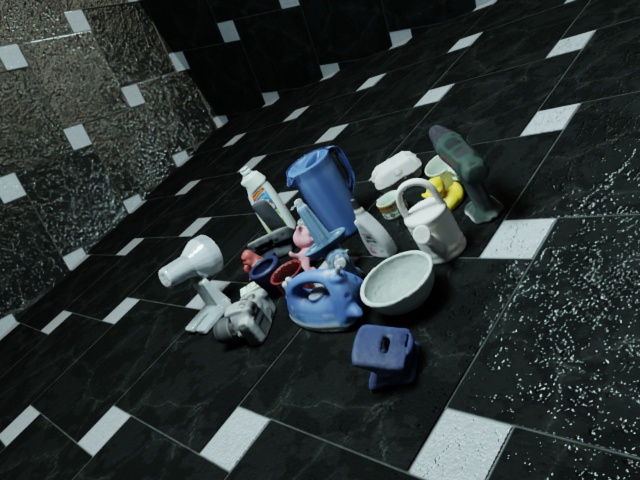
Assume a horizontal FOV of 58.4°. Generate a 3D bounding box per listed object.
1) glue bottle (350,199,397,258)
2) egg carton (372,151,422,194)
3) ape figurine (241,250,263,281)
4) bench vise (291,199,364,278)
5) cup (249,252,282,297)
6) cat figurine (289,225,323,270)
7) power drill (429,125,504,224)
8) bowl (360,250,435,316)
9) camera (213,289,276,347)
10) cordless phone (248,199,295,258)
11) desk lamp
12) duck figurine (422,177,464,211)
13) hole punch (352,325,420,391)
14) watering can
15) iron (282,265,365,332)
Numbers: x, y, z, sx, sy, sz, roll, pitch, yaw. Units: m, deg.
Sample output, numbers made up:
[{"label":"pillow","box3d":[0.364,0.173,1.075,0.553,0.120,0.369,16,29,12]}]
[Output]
[{"label":"glue bottle","box3d":[0.118,-0.031,1.380,0.077,0.173,0.037,0,41,51]},{"label":"egg carton","box3d":[0.225,-0.199,1.685,0.150,0.069,0.107,-31,24,7]},{"label":"ape figurine","box3d":[-0.198,0.069,1.686,0.076,0.092,0.077,-39,25,-10]},{"label":"bench vise","box3d":[0.021,-0.003,1.391,0.122,0.220,0.206,-42,26,-17]},{"label":"cup","box3d":[-0.126,0.096,1.544,0.091,0.095,0.118,-19,28,29]},{"label":"cat figurine","box3d":[-0.045,0.017,1.561,0.067,0.118,0.128,-12,33,40]},{"label":"power drill","box3d":[0.329,-0.148,1.292,0.075,0.209,0.229,-32,24,5]},{"label":"bowl","box3d":[0.172,0.101,1.189,0.167,0.075,0.167,-27,25,14]},{"label":"camera","box3d":[-0.199,0.197,1.440,0.136,0.101,0.143,-22,27,25]},{"label":"cordless phone","box3d":[-0.167,-0.032,1.721,0.147,0.185,0.094,-26,25,16]},{"label":"desk lamp","box3d":[-0.344,0.122,1.621,0.117,0.214,0.203,-7,35,44]},{"label":"duck figurine","box3d":[0.300,-0.119,1.423,0.104,0.086,0.077,-35,24,-2]},{"label":"hole punch","box3d":[0.121,0.204,1.043,0.101,0.091,0.109,-20,28,28]},{"label":"watering can","box3d":[0.235,-0.046,1.238,0.101,0.194,0.172,-31,25,7]},{"label":"iron","box3d":[-0.008,0.122,1.293,0.257,0.142,0.119,-11,33,40]}]
